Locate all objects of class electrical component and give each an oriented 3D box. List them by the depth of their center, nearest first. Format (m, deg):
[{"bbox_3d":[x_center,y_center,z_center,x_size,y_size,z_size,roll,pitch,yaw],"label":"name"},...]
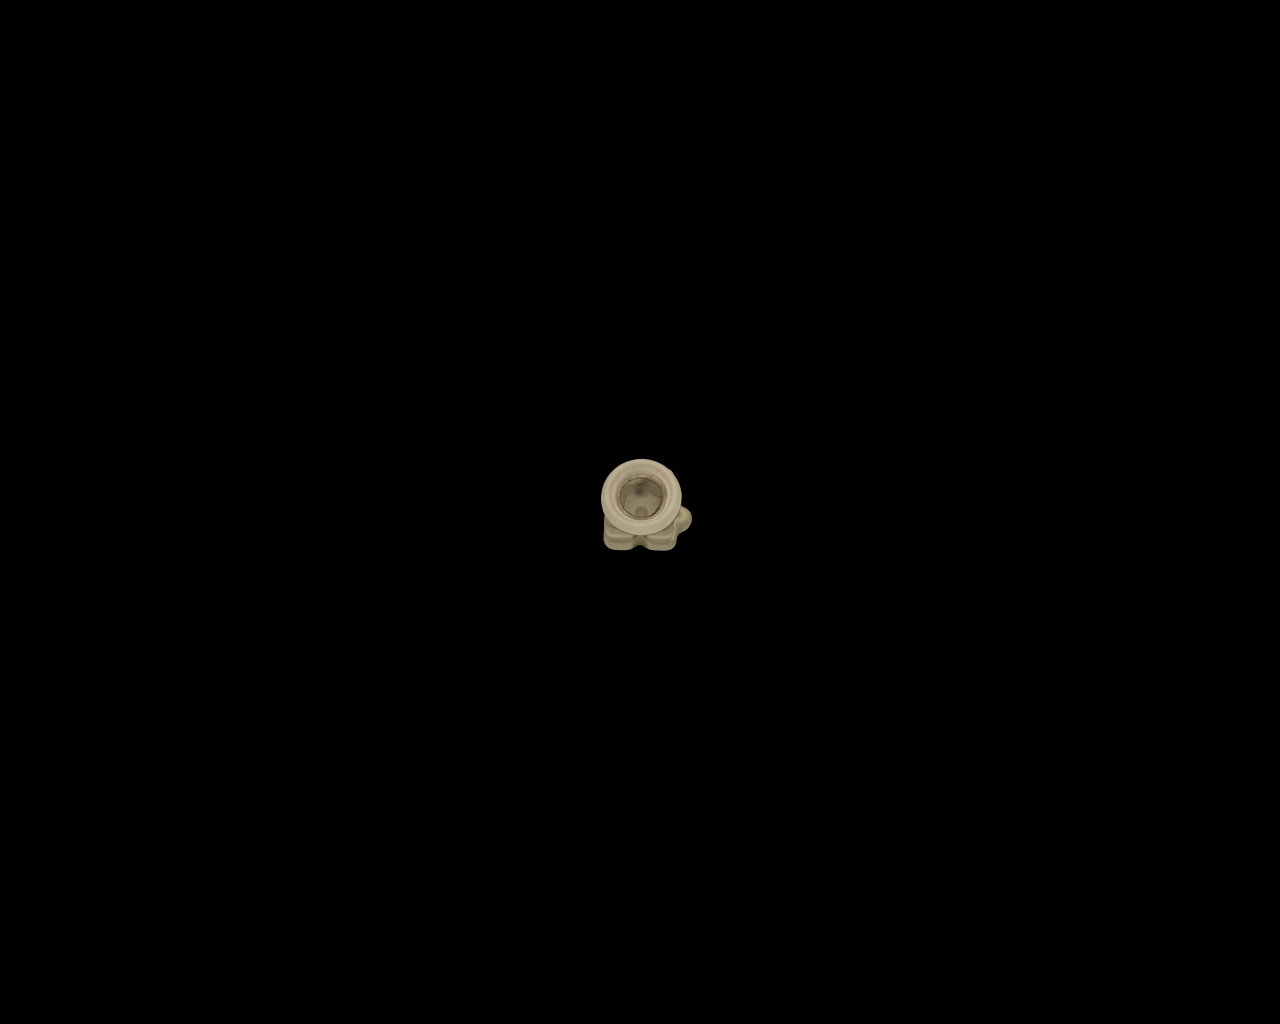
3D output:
[{"bbox_3d":[0.001,-0.003,0.650,0.066,0.048,0.055,0,-21,0],"label":"electrical component"}]
